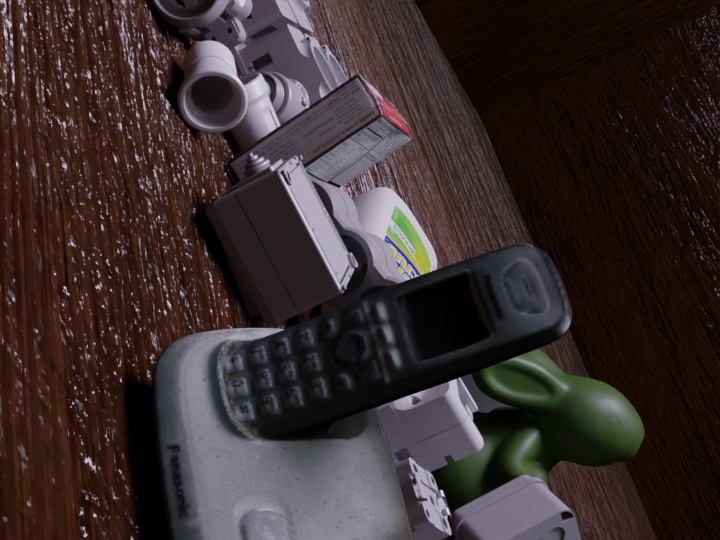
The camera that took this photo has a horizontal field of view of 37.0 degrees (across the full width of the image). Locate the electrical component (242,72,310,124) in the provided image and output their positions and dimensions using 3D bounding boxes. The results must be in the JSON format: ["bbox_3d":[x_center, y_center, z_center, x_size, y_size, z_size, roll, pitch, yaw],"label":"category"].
[{"bbox_3d":[-0.071,-0.131,0.822,0.062,0.048,0.048,23,43,-63],"label":"electrical component"}]

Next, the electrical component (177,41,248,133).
[{"bbox_3d":[-0.098,-0.123,0.706,0.044,0.044,0.065,56,10,-33],"label":"electrical component"}]

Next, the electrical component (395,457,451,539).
[{"bbox_3d":[0.014,0.137,0.601,0.081,0.064,0.042,46,22,-56],"label":"electrical component"}]

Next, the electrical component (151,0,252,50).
[{"bbox_3d":[-0.112,-0.193,0.745,0.078,0.058,0.057,65,10,1],"label":"electrical component"}]

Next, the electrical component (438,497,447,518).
[{"bbox_3d":[0.038,0.161,0.706,0.078,0.040,0.040,39,28,-64],"label":"electrical component"}]

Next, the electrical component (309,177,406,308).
[{"bbox_3d":[0.000,0.000,0.718,0.138,0.052,0.074,51,14,17],"label":"electrical component"}]

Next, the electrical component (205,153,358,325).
[{"bbox_3d":[-0.052,-0.023,0.648,0.096,0.061,0.061,62,13,-10],"label":"electrical component"}]

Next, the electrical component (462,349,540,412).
[{"bbox_3d":[0.103,0.086,0.947,0.078,0.113,0.057,54,13,-39],"label":"electrical component"}]

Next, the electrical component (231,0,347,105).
[{"bbox_3d":[-0.069,-0.196,0.918,0.186,0.060,0.105,65,13,1],"label":"electrical component"}]

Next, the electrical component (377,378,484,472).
[{"bbox_3d":[0.021,0.092,0.658,0.055,0.089,0.050,59,14,-25],"label":"electrical component"}]

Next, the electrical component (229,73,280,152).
[{"bbox_3d":[-0.079,-0.110,0.763,0.040,0.040,0.046,-85,153,-66],"label":"electrical component"}]

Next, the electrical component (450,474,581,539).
[{"bbox_3d":[0.120,0.216,0.786,0.057,0.078,0.113,39,-30,61],"label":"electrical component"}]
